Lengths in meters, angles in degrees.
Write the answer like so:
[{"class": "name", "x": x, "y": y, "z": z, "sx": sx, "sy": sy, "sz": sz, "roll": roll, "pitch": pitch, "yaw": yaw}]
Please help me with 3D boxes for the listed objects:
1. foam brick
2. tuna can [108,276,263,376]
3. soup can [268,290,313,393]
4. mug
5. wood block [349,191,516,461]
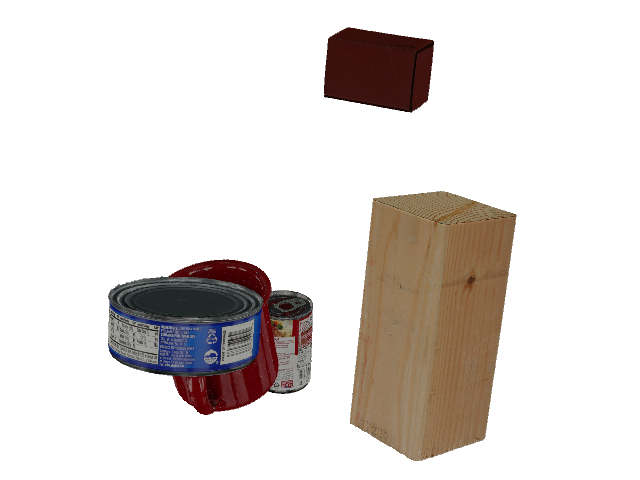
[{"class": "foam brick", "x": 0.048, "y": -0.141, "z": 0.878, "sx": 0.078, "sy": 0.051, "sz": 0.052, "roll": 13, "pitch": 24, "yaw": 19}, {"class": "tuna can", "x": -0.076, "y": 0.047, "z": 0.597, "sx": 0.086, "sy": 0.034, "sz": 0.086, "roll": 4, "pitch": 12, "yaw": -1}, {"class": "soup can", "x": -0.043, "y": 0.118, "z": 1.244, "sx": 0.068, "sy": 0.102, "sz": 0.068, "roll": 1, "pitch": 25, "yaw": -1}, {"class": "mug", "x": -0.078, "y": 0.080, "z": 0.793, "sx": 0.093, "sy": 0.081, "sz": 0.117, "roll": -4, "pitch": 33, "yaw": 8}, {"class": "wood block", "x": 0.095, "y": 0.070, "z": 0.918, "sx": 0.090, "sy": 0.206, "sz": 0.090, "roll": -7, "pitch": 20, "yaw": -39}]
